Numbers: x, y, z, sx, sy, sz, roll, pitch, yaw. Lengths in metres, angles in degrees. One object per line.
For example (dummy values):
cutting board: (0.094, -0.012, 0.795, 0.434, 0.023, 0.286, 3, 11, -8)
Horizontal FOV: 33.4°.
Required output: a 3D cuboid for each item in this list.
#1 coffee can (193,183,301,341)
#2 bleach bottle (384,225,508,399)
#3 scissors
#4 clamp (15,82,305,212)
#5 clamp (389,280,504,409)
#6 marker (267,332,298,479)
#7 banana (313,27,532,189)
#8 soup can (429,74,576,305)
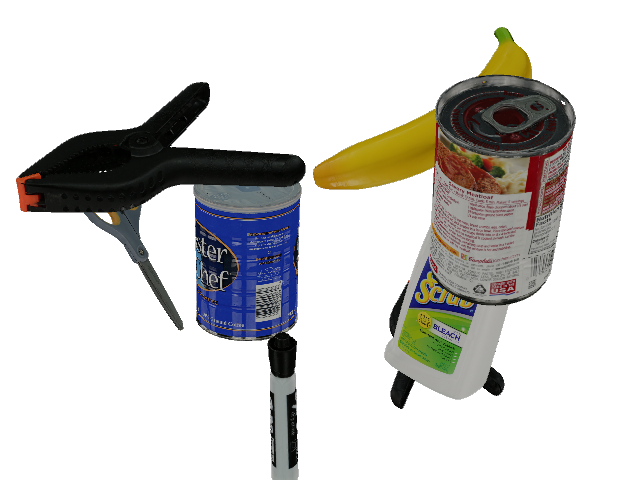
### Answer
coffee can: (-0.071, 0.012, 1.038, 0.103, 0.140, 0.103, 1, 24, -1)
bleach bottle: (0.129, 0.018, 0.971, 0.103, 0.251, 0.067, 28, 35, 30)
scissors: (-0.199, -0.002, 1.189, 0.016, 0.201, 0.096, -26, 20, 35)
clamp: (-0.127, -0.060, 0.824, 0.209, 0.036, 0.165, -25, 42, -33)
clamp: (0.131, 0.111, 1.160, 0.120, 0.171, 0.039, 4, -45, -6)
marker: (-0.024, 0.112, 0.707, 0.020, 0.121, 0.020, 0, 31, 0)
banana: (0.087, -0.085, 0.760, 0.197, 0.037, 0.070, -37, 33, -18)
soup can: (0.092, -0.025, 0.552, 0.068, 0.102, 0.068, -1, 41, 1)
